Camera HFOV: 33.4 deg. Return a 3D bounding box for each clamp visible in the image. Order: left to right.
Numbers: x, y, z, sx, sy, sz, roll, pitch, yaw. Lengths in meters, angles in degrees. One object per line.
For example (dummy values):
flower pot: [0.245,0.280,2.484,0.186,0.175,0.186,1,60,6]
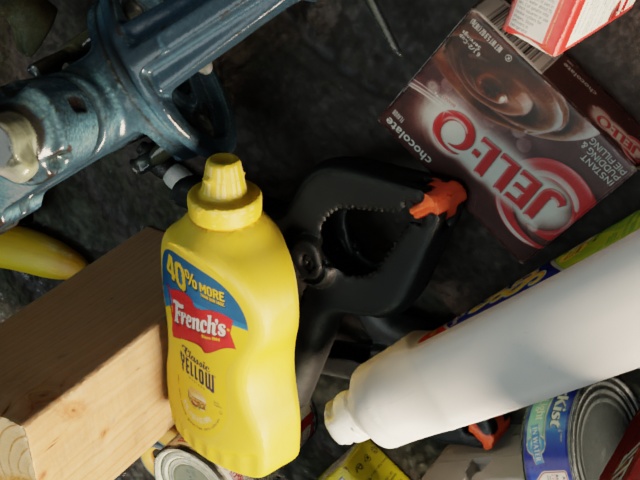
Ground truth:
clamp: [-0.004,0.001,0.620,0.210,0.036,0.164,-36,85,46]
clamp: [0.043,0.062,0.658,0.172,0.039,0.120,26,130,21]

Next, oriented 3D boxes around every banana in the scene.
banana: [-0.264,0.012,0.860,0.198,0.037,0.069,-8,141,42]

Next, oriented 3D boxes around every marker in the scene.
marker: [-0.075,-0.025,0.706,0.121,0.020,0.020,40,133,10]

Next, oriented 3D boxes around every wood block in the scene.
wood block: [-0.141,0.083,0.691,0.091,0.205,0.090,17,125,27]

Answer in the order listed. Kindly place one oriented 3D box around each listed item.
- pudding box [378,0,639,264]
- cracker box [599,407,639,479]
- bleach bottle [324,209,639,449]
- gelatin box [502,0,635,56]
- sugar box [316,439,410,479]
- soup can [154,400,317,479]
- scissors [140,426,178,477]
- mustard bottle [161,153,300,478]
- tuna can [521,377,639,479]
pudding box: [0.098,-0.055,0.545,0.113,0.039,0.090,47,135,5]
cracker box: [0.233,0.158,0.487,0.214,0.163,0.072,36,129,13]
bleach bottle: [0.098,0.054,0.543,0.251,0.102,0.068,-31,88,33]
gelatin box: [0.119,-0.127,0.452,0.030,0.089,0.073,34,131,21]
sugar box: [0.063,0.228,0.738,0.176,0.048,0.093,43,131,4]
soup can: [-0.057,0.141,0.735,0.069,0.102,0.068,18,126,27]
scissors: [-0.074,0.194,0.839,0.202,0.016,0.096,37,134,13]
mustard bottle: [-0.053,0.039,0.618,0.096,0.058,0.192,31,131,40]
tuna can: [0.146,0.117,0.581,0.034,0.086,0.086,-14,107,42]
